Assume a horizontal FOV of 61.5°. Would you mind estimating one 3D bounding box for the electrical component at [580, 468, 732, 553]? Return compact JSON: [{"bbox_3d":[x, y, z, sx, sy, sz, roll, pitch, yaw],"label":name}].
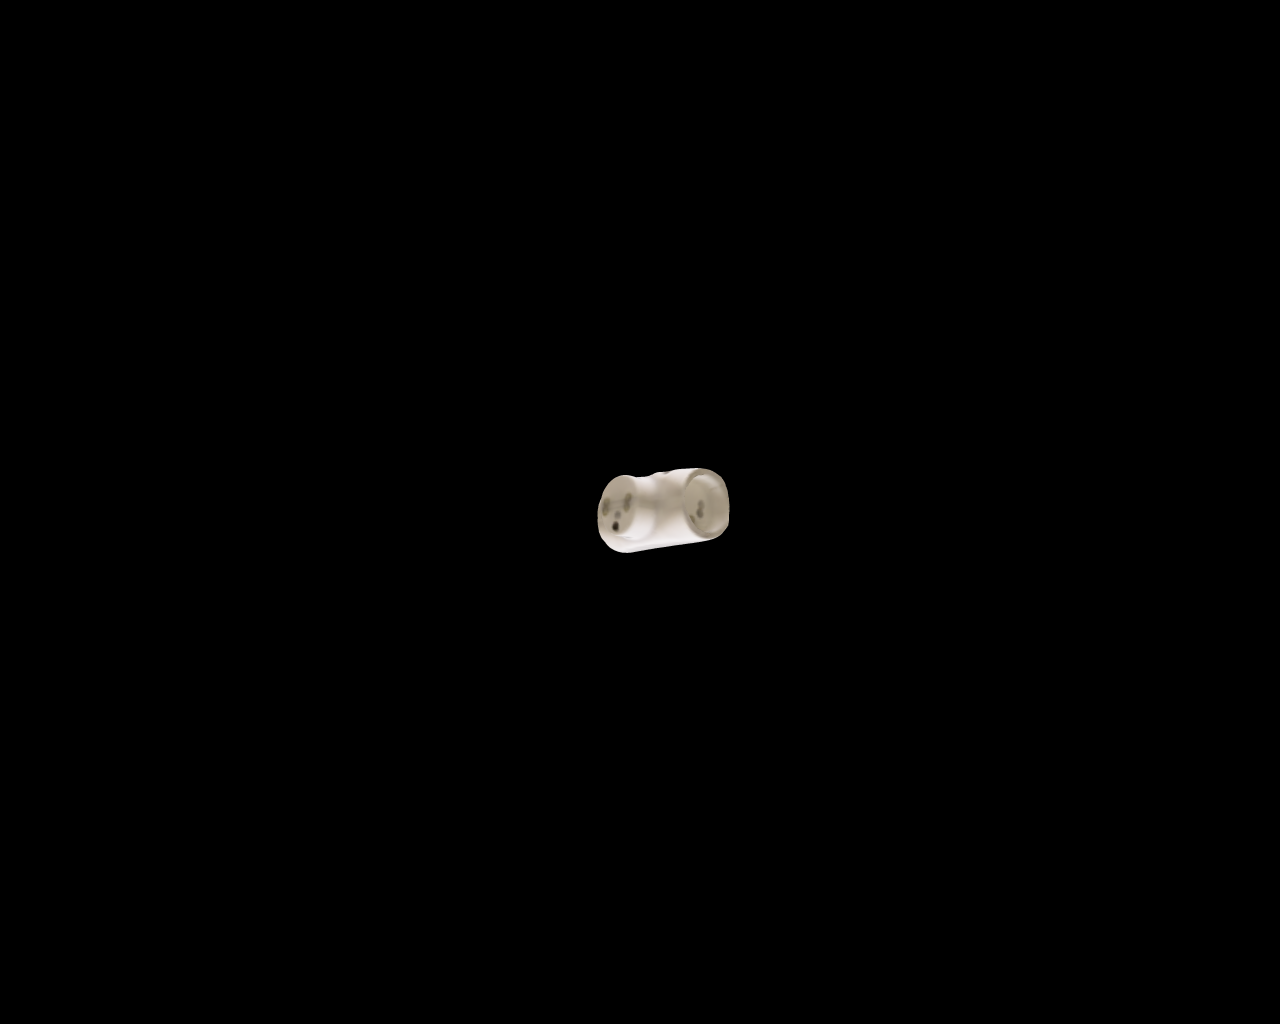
[{"bbox_3d":[0.001,-0.003,0.650,0.079,0.044,0.077,10,-14,-42],"label":"electrical component"}]
